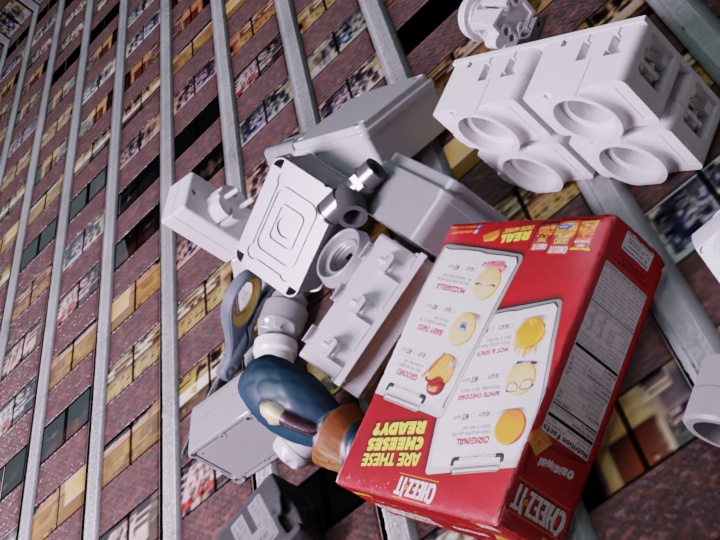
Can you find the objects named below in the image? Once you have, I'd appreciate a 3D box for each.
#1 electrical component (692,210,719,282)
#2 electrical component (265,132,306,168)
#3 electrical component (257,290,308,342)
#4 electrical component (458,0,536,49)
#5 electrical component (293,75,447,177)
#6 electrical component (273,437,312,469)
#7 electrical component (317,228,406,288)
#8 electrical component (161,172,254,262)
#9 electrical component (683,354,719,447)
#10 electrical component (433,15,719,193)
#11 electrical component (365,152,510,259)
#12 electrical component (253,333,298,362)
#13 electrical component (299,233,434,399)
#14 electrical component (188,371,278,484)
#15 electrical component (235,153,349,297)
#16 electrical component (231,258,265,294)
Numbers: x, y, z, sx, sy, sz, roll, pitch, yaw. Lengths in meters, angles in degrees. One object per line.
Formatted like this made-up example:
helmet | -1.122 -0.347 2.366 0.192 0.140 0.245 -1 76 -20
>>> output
electrical component | 0.234 -0.009 0.614 0.051 0.080 0.080 -44 32 26
electrical component | -0.044 -0.114 1.075 0.089 0.050 0.056 -29 13 -38
electrical component | -0.069 0.037 1.004 0.043 0.043 0.062 -17 45 45
electrical component | 0.126 -0.238 1.014 0.055 0.048 0.066 20 76 50
electrical component | 0.011 -0.127 1.012 0.109 0.056 0.109 -7 29 50
electrical component | -0.041 0.132 0.883 0.061 0.035 0.035 -48 32 5
electrical component | 0.000 0.000 0.935 0.078 0.057 0.058 -46 32 12
electrical component | -0.135 -0.058 1.048 0.076 0.083 0.047 -28 41 37
electrical component | 0.242 0.060 0.561 0.138 0.052 0.073 1 60 53
electrical component | 0.155 -0.114 0.795 0.186 0.105 0.060 0 59 53
electrical component | 0.060 -0.046 0.882 0.057 0.078 0.113 -56 31 1
electrical component | -0.078 0.086 0.973 0.040 0.040 0.046 -25 47 38
electrical component | 0.009 0.036 0.870 0.121 0.063 0.078 -56 -9 -4
electrical component | -0.104 0.136 0.936 0.096 0.062 0.061 -36 35 26
electrical component | -0.052 -0.041 0.976 0.078 0.057 0.113 34 114 20
electrical component | -0.086 -0.025 1.081 0.100 0.048 0.099 -44 34 19
